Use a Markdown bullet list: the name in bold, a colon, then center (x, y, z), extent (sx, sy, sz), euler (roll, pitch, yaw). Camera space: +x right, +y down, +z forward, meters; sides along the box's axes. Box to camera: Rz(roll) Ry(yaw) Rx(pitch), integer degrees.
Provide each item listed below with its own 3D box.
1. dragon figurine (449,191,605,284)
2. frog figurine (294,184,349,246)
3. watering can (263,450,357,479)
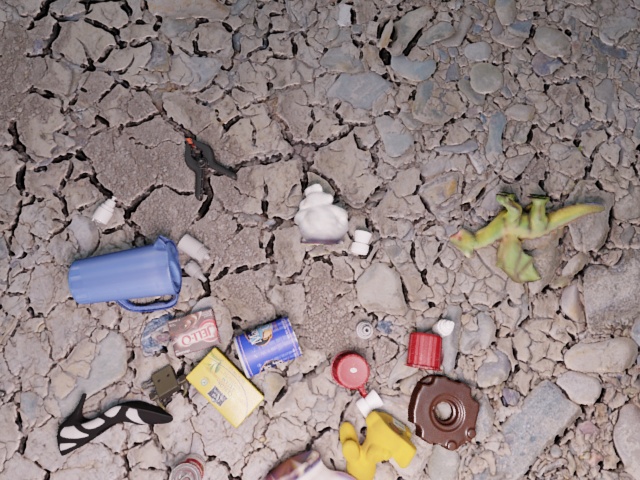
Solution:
- **dragon figurine**: center (0.554, -0.005, 1.375), extent (0.410, 0.123, 0.242), euler (7, 95, -2)
- **frog figurine**: center (0.004, -0.066, 1.315), extent (0.137, 0.123, 0.159), euler (-2, 90, 14)
- **watering can**: center (-0.063, 0.626, 1.167), extent (0.348, 0.103, 0.226), euler (-30, 82, -3)
